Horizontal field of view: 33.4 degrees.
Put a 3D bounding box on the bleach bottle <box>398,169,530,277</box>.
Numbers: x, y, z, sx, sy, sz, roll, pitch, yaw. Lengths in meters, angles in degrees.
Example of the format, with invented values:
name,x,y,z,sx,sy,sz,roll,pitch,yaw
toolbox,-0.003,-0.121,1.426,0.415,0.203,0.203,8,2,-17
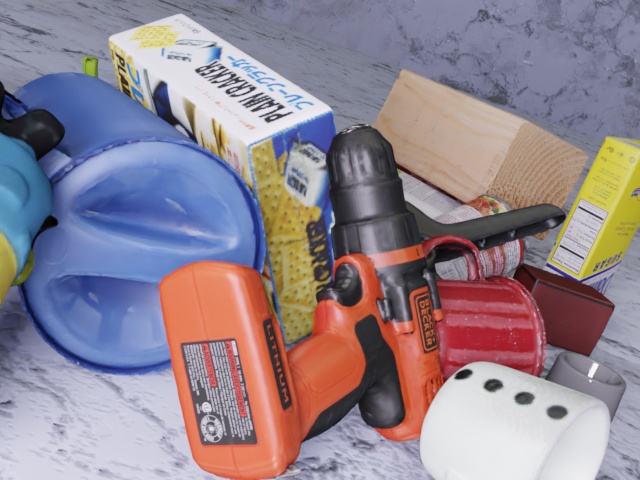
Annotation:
name,x,y,z,sx,sy,sz,roll,pitch,yaw
bleach bottle,0.066,-0.035,0.983,0.251,0.068,0.102,33,17,13

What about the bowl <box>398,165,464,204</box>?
name,x,y,z,sx,sy,sz,roll,pitch,yaw
bowl,0.100,-0.032,1.101,0.162,0.055,0.162,19,16,-6

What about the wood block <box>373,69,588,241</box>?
name,x,y,z,sx,sy,sz,roll,pitch,yaw
wood block,0.144,-0.086,1.022,0.090,0.090,0.206,22,9,-33

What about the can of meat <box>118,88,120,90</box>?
name,x,y,z,sx,sy,sz,roll,pitch,yaw
can of meat,-0.149,-0.107,1.027,0.101,0.057,0.084,13,15,-30

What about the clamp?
name,x,y,z,sx,sy,sz,roll,pitch,yaw
clamp,0.076,0.026,0.783,0.210,0.036,0.164,12,60,-3

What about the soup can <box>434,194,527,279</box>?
name,x,y,z,sx,sy,sz,roll,pitch,yaw
soup can,0.106,0.012,0.860,0.102,0.068,0.069,-25,38,-25

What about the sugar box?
name,x,y,z,sx,sy,sz,roll,pitch,yaw
sugar box,0.268,-0.010,1.019,0.048,0.176,0.093,29,18,32

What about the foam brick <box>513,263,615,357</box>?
name,x,y,z,sx,sy,sz,roll,pitch,yaw
foam brick,0.205,0.060,0.933,0.078,0.051,0.053,18,13,-11

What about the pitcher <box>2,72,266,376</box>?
name,x,y,z,sx,sy,sz,roll,pitch,yaw
pitcher,-0.141,-0.034,0.648,0.144,0.149,0.243,-9,23,-21

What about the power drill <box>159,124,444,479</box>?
name,x,y,z,sx,sy,sz,roll,pitch,yaw
power drill,0.001,0.034,0.561,0.057,0.184,0.187,-12,2,36

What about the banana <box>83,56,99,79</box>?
name,x,y,z,sx,sy,sz,roll,pitch,yaw
banana,-0.196,-0.110,0.941,0.037,0.069,0.198,8,-3,-13

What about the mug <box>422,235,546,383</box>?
name,x,y,z,sx,sy,sz,roll,pitch,yaw
mug,0.083,0.054,0.687,0.081,0.117,0.093,5,-9,-32
